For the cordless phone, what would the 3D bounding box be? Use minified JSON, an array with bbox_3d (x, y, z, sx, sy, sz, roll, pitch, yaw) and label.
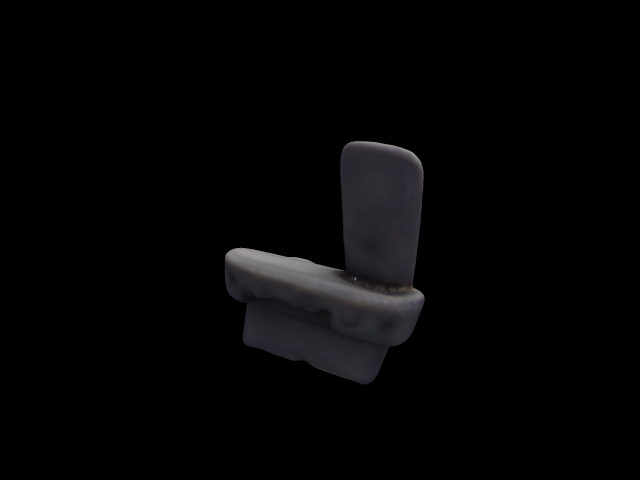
[{"bbox_3d":[0.004,0.001,0.400,0.147,0.185,0.094,11,43,13],"label":"cordless phone"}]
